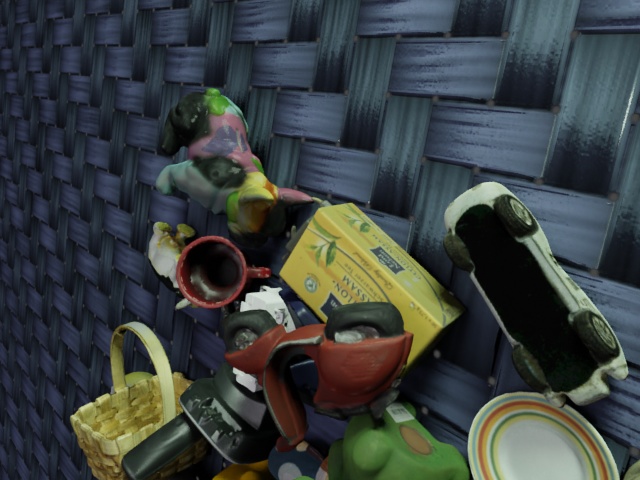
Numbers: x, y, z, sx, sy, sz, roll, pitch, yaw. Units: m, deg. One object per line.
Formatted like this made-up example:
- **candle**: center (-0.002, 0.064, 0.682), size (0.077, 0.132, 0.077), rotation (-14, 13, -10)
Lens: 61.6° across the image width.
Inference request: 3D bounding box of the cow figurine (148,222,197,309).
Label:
- **cow figurine**: center (-0.211, 0.055, 0.831), size (0.167, 0.068, 0.098), rotation (49, 122, 32)

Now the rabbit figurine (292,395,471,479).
- **rabbit figurine**: center (0.041, 0.254, 0.515), size (0.121, 0.159, 0.170), rotation (39, 105, 27)

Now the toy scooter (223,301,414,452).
- **toy scooter**: center (-0.001, 0.128, 0.494), size (0.184, 0.075, 0.135), rotation (-7, 90, 19)

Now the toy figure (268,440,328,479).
- **toy figure**: center (0.004, 0.278, 0.634), size (0.155, 0.058, 0.064), rotation (-2, 128, 43)

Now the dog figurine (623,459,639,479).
- **dog figurine**: center (0.269, 0.121, 0.354), size (0.172, 0.121, 0.190), rotation (-17, 61, 47)

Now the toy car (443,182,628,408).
- **toy car**: center (0.176, 0.042, 0.458), size (0.073, 0.056, 0.202), rotation (-40, 65, 31)

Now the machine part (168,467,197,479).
- **machine part**: center (-0.203, 0.399, 0.792), size (0.243, 0.079, 0.079), rotation (11, 99, 63)

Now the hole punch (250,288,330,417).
- **hole punch**: center (-0.019, 0.122, 0.603), size (0.092, 0.115, 0.142), rotation (-57, 17, -5)

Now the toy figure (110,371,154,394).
- **toy figure**: center (-0.313, 0.319, 0.931), size (0.082, 0.089, 0.180), rotation (-11, 93, 14)

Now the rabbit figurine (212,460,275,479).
- **rabbit figurine**: center (-0.064, 0.347, 0.654), size (0.173, 0.162, 0.121), rotation (13, 88, 26)

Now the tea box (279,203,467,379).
- **tea box**: center (0.050, 0.052, 0.551), size (0.170, 0.068, 0.098), rotation (42, 120, 21)

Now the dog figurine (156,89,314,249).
- **dog figurine**: center (-0.107, -0.095, 0.704), size (0.219, 0.108, 0.191), rotation (18, 101, 39)

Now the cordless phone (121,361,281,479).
- **cordless phone**: center (-0.156, 0.262, 0.697), size (0.147, 0.184, 0.088), rotation (32, 145, 40)

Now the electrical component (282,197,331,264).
- **electrical component**: center (-0.001, -0.001, 0.643), size (0.078, 0.045, 0.102), rotation (37, 122, 6)

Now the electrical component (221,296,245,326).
- **electrical component**: center (-0.115, 0.124, 0.770), size (0.063, 0.021, 0.094), rotation (-36, 67, 39)
